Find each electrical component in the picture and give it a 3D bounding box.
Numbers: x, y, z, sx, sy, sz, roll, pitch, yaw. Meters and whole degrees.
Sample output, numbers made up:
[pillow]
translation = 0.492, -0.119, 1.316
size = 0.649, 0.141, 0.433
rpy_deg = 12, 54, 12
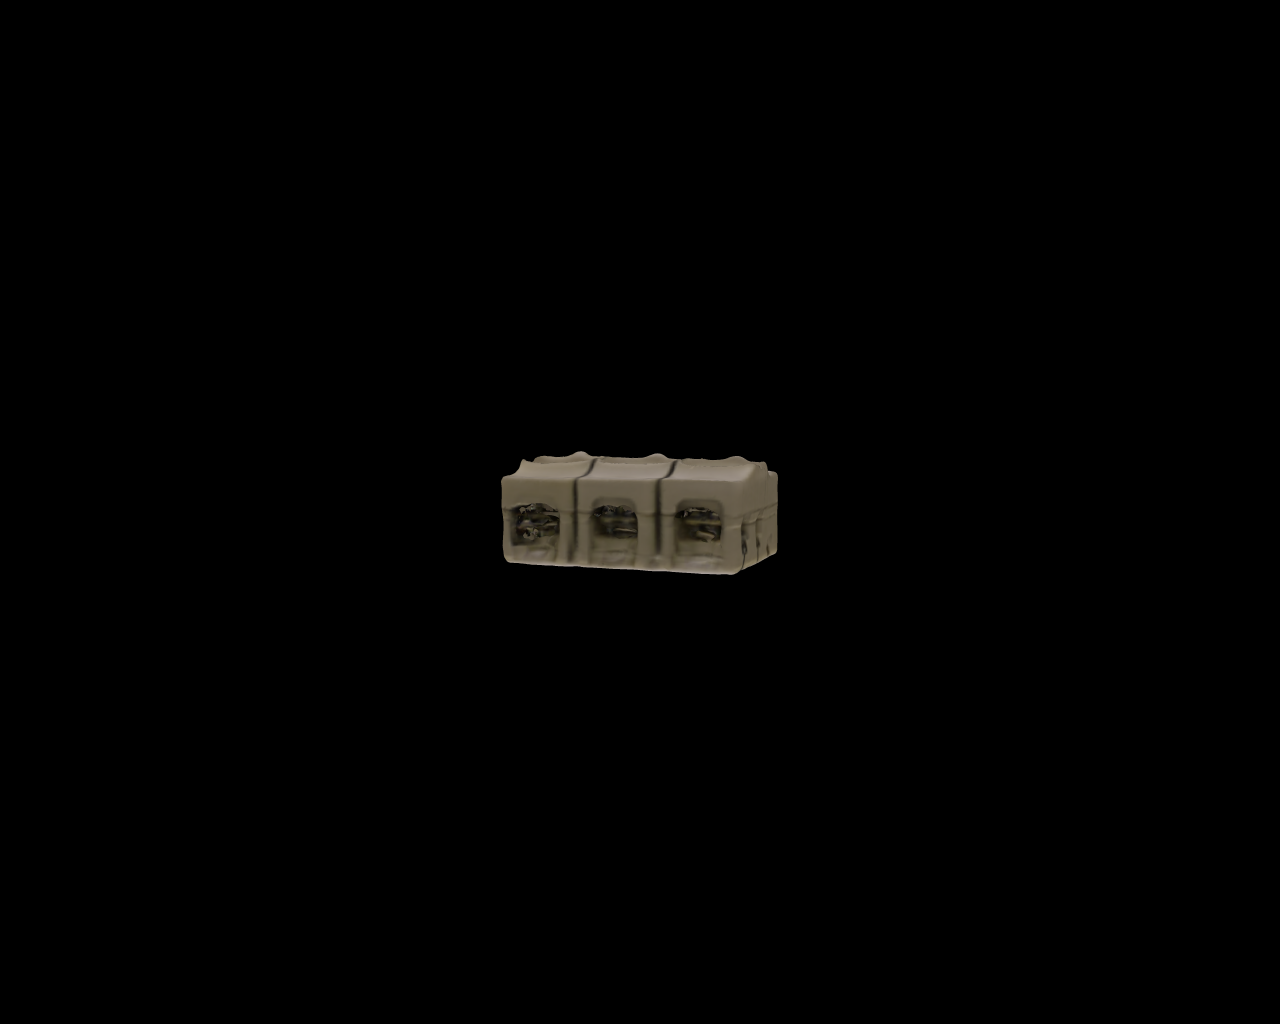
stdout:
[electrical component]
translation = 0.001, -0.003, 0.650
size = 0.150, 0.061, 0.089
rpy_deg = 3, 8, 22
